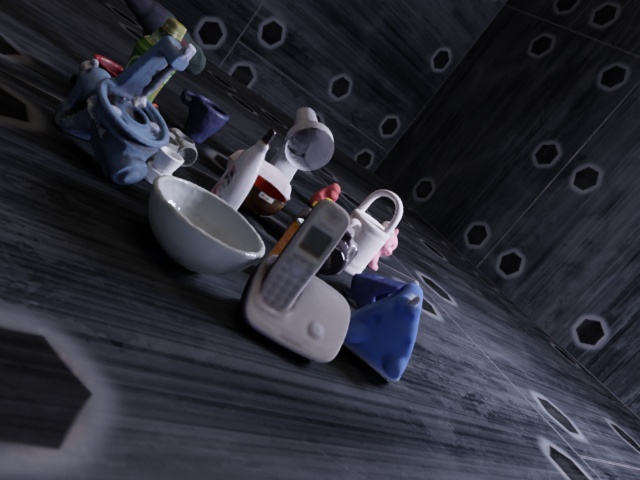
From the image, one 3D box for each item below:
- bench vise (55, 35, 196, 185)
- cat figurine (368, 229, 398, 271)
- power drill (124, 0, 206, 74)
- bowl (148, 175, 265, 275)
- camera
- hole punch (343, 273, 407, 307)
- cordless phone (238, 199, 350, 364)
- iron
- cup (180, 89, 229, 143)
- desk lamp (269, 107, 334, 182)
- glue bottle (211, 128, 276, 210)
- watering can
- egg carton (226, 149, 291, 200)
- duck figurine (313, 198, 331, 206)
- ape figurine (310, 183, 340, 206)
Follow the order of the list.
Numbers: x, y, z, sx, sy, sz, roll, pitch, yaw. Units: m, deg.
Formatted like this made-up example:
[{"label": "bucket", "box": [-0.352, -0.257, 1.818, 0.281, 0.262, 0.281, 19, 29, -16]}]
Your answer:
[{"label": "bench vise", "box": [-0.280, -0.216, 0.812, 0.207, 0.219, 0.122, 40, 13, 9]}, {"label": "cat figurine", "box": [0.141, 0.009, 1.414, 0.128, 0.117, 0.067, 22, 20, -51]}, {"label": "power drill", "box": [-0.364, -0.392, 1.217, 0.231, 0.208, 0.075, 23, 20, -50]}, {"label": "bowl", "box": [-0.158, -0.006, 0.744, 0.168, 0.074, 0.167, 36, 13, -9]}, {"label": "camera", "box": [0.010, 0.004, 1.110, 0.143, 0.100, 0.137, 36, 13, -8]}, {"label": "hole punch", "box": [0.113, 0.095, 1.099, 0.101, 0.091, 0.109, 43, 14, 20]}, {"label": "cordless phone", "box": [-0.002, 0.052, 0.722, 0.148, 0.185, 0.094, 33, 14, -23]}, {"label": "iron", "box": [0.117, 0.119, 0.913, 0.118, 0.141, 0.259, 39, 13, 4]}, {"label": "cup", "box": [-0.279, -0.277, 1.303, 0.118, 0.095, 0.091, 32, 14, -27]}, {"label": "desk lamp", "box": [-0.069, -0.225, 1.430, 0.118, 0.213, 0.202, 31, 15, -30]}, {"label": "glue bottle", "box": [-0.131, -0.125, 1.006, 0.037, 0.173, 0.078, 29, 16, -36]}, {"label": "watering can", "box": [0.106, -0.025, 1.261, 0.101, 0.194, 0.173, 40, 13, 6]}, {"label": "egg carton", "box": [-0.135, -0.137, 1.271, 0.151, 0.069, 0.107, 29, 16, -37]}, {"label": "duck figurine", "box": [0.006, -0.057, 1.344, 0.105, 0.086, 0.077, 23, 20, -50]}, {"label": "ape figurine", "box": [0.020, -0.116, 1.573, 0.078, 0.092, 0.076, 28, 16, -39]}]
